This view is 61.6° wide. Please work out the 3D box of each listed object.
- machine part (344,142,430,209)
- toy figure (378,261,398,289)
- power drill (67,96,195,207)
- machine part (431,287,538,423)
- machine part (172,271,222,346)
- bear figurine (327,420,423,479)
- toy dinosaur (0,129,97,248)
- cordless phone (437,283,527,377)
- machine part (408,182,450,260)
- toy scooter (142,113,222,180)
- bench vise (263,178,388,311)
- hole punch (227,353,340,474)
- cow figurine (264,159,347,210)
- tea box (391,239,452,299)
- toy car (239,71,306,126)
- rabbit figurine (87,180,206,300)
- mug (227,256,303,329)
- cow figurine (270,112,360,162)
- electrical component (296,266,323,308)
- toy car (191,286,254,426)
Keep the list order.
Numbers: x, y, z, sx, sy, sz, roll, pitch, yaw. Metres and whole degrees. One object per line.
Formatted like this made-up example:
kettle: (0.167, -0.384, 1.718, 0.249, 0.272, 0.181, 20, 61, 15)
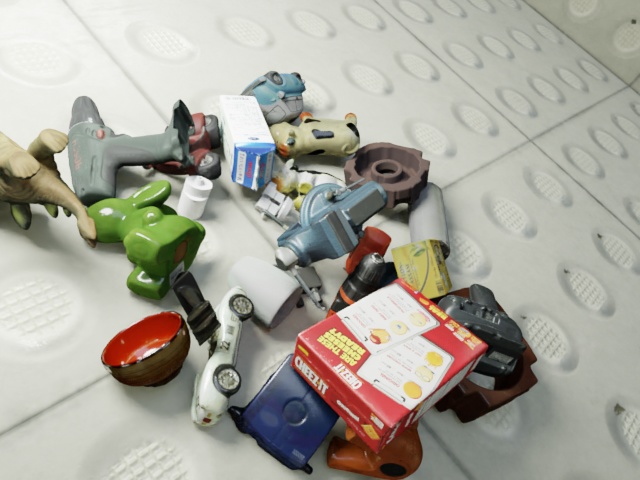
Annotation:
machine part: (0.138, -0.134, 1.111, 0.179, 0.056, 0.179, -3, 41, 3)
toy figure: (0.120, 0.107, 0.936, 0.057, 0.064, 0.154, 54, 38, -36)
power drill: (-0.312, -0.167, 0.875, 0.207, 0.086, 0.232, -9, 60, -1)
machine part: (0.251, 0.191, 0.916, 0.201, 0.087, 0.201, -12, 61, -34)
machine part: (-0.171, 0.092, 0.737, 0.039, 0.084, 0.139, -21, 21, -18)
bear figurine: (0.095, 0.232, 0.775, 0.132, 0.120, 0.196, 19, 44, -8)
toy dinosaur: (-0.475, -0.129, 0.718, 0.471, 0.198, 0.105, 38, 46, 5)
cordless phone: (0.247, 0.120, 0.874, 0.146, 0.088, 0.184, 21, 35, -10)
machine part: (0.221, -0.036, 1.100, 0.079, 0.079, 0.243, 17, 47, -15)
toy scooter: (-0.246, -0.165, 0.961, 0.135, 0.075, 0.184, -6, 43, -5)
bench vise: (-0.008, -0.011, 0.865, 0.128, 0.241, 0.223, 50, 62, -17)
hole punch: (-0.035, 0.231, 0.729, 0.142, 0.092, 0.116, 39, 49, 1)
cow figurine: (-0.024, -0.107, 1.035, 0.167, 0.068, 0.098, 21, 40, -16)
tea box: (0.179, 0.051, 0.926, 0.169, 0.068, 0.098, 8, 66, -73)
toy car: (-0.090, -0.293, 1.147, 0.161, 0.109, 0.103, -23, 89, -52)
rabbit figurine: (-0.269, -0.022, 0.800, 0.170, 0.121, 0.159, 23, 51, 12)
mug: (-0.085, 0.068, 0.846, 0.107, 0.080, 0.109, 35, 47, 12)
cow figurine: (-0.013, -0.205, 1.107, 0.195, 0.085, 0.127, 1, 39, -7)
electrical component: (-0.033, 0.070, 0.912, 0.063, 0.021, 0.094, -5, 58, -32)
toy car: (-0.136, 0.154, 0.747, 0.056, 0.073, 0.202, 18, 46, -15)
